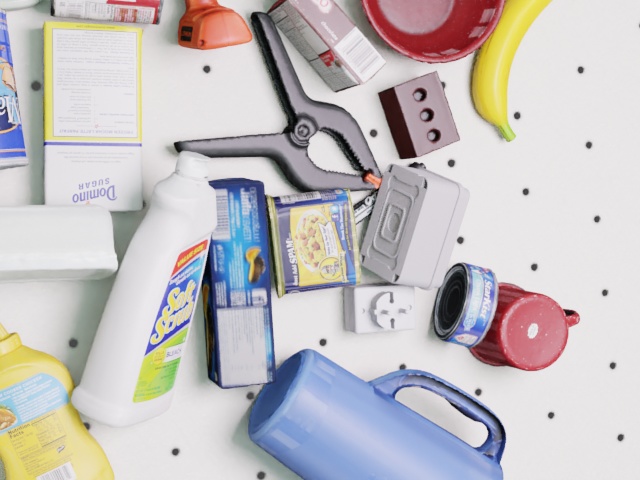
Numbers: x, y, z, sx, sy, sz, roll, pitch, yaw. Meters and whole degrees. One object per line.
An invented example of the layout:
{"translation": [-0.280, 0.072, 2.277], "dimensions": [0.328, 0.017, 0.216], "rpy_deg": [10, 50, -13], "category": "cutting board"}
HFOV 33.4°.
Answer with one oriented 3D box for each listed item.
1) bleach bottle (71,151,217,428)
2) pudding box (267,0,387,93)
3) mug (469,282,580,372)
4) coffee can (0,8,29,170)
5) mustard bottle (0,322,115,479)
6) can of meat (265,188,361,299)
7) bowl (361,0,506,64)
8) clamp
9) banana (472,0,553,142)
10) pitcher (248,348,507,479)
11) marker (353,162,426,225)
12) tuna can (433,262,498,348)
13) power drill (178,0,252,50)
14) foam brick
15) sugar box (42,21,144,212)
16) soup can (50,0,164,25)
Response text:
{"translation": [-0.151, 0.041, 0.979], "dimensions": [0.068, 0.102, 0.251], "rpy_deg": [23, 104, 24], "category": "bleach bottle"}
{"translation": [0.005, -0.200, 1.050], "dimensions": [0.039, 0.090, 0.113], "rpy_deg": [-43, 103, -9], "category": "pudding box"}
{"translation": [0.219, 0.092, 1.126], "dimensions": [0.117, 0.082, 0.093], "rpy_deg": [-8, 94, -16], "category": "mug"}
{"translation": [-0.322, -0.130, 0.951], "dimensions": [0.102, 0.103, 0.140], "rpy_deg": [-8, 94, -16], "category": "coffee can"}
{"translation": [-0.272, 0.163, 0.999], "dimensions": [0.096, 0.058, 0.191], "rpy_deg": [-24, 99, -12], "category": "mustard bottle"}
{"translation": [-0.007, 0.001, 1.058], "dimensions": [0.084, 0.057, 0.102], "rpy_deg": [-7, 102, -5], "category": "can of meat"}
{"translation": [0.107, -0.259, 1.095], "dimensions": [0.162, 0.055, 0.162], "rpy_deg": [-1, 92, -16], "category": "bowl"}
{"translation": [-0.022, -0.119, 1.072], "dimensions": [0.209, 0.036, 0.164], "rpy_deg": [25, 84, -18], "category": "clamp"}
{"translation": [0.205, -0.208, 1.138], "dimensions": [0.069, 0.037, 0.198], "rpy_deg": [21, 87, -34], "category": "banana"}
{"translation": [0.059, 0.206, 1.063], "dimensions": [0.242, 0.145, 0.149], "rpy_deg": [36, 48, -11], "category": "pitcher"}
{"translation": [0.061, -0.044, 1.109], "dimensions": [0.121, 0.020, 0.020], "rpy_deg": [-36, 101, -12], "category": "marker"}
{"translation": [0.149, 0.067, 1.103], "dimensions": [0.033, 0.086, 0.086], "rpy_deg": [16, 87, -14], "category": "tuna can"}
{"translation": [-0.107, -0.271, 0.977], "dimensions": [0.057, 0.185, 0.188], "rpy_deg": [-11, 104, -15], "category": "power drill"}
{"translation": [0.102, -0.127, 1.100], "dimensions": [0.053, 0.051, 0.078], "rpy_deg": [-22, 98, -14], "category": "foam brick"}
{"translation": [-0.216, -0.115, 1.013], "dimensions": [0.093, 0.048, 0.176], "rpy_deg": [0, 95, -16], "category": "sugar box"}
{"translation": [-0.200, -0.240, 1.000], "dimensions": [0.102, 0.069, 0.068], "rpy_deg": [1, 92, -16], "category": "soup can"}
